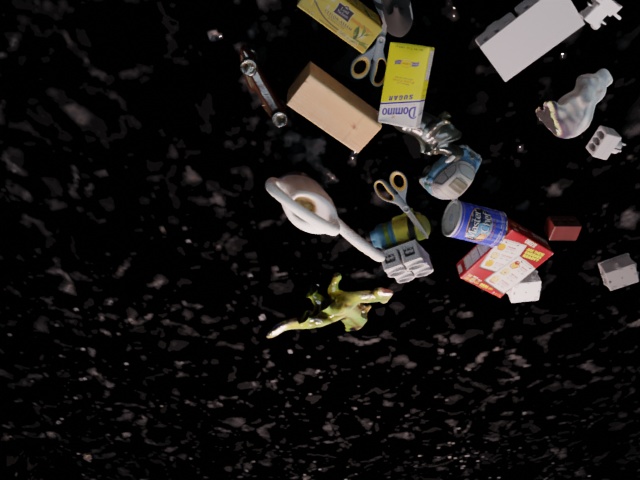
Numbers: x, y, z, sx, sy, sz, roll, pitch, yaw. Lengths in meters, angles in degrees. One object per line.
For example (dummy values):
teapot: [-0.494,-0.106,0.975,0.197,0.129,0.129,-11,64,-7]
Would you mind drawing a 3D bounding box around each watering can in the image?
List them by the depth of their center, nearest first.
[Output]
watering can: [0.004,-0.065,1.298,0.345,0.228,0.103,31,105,-22]

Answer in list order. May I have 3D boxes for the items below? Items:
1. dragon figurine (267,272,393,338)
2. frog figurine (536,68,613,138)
dragon figurine: [0.050,0.241,1.618,0.405,0.125,0.240,-36,128,26]
frog figurine: [0.598,-0.309,1.177,0.159,0.125,0.136,-26,158,9]
